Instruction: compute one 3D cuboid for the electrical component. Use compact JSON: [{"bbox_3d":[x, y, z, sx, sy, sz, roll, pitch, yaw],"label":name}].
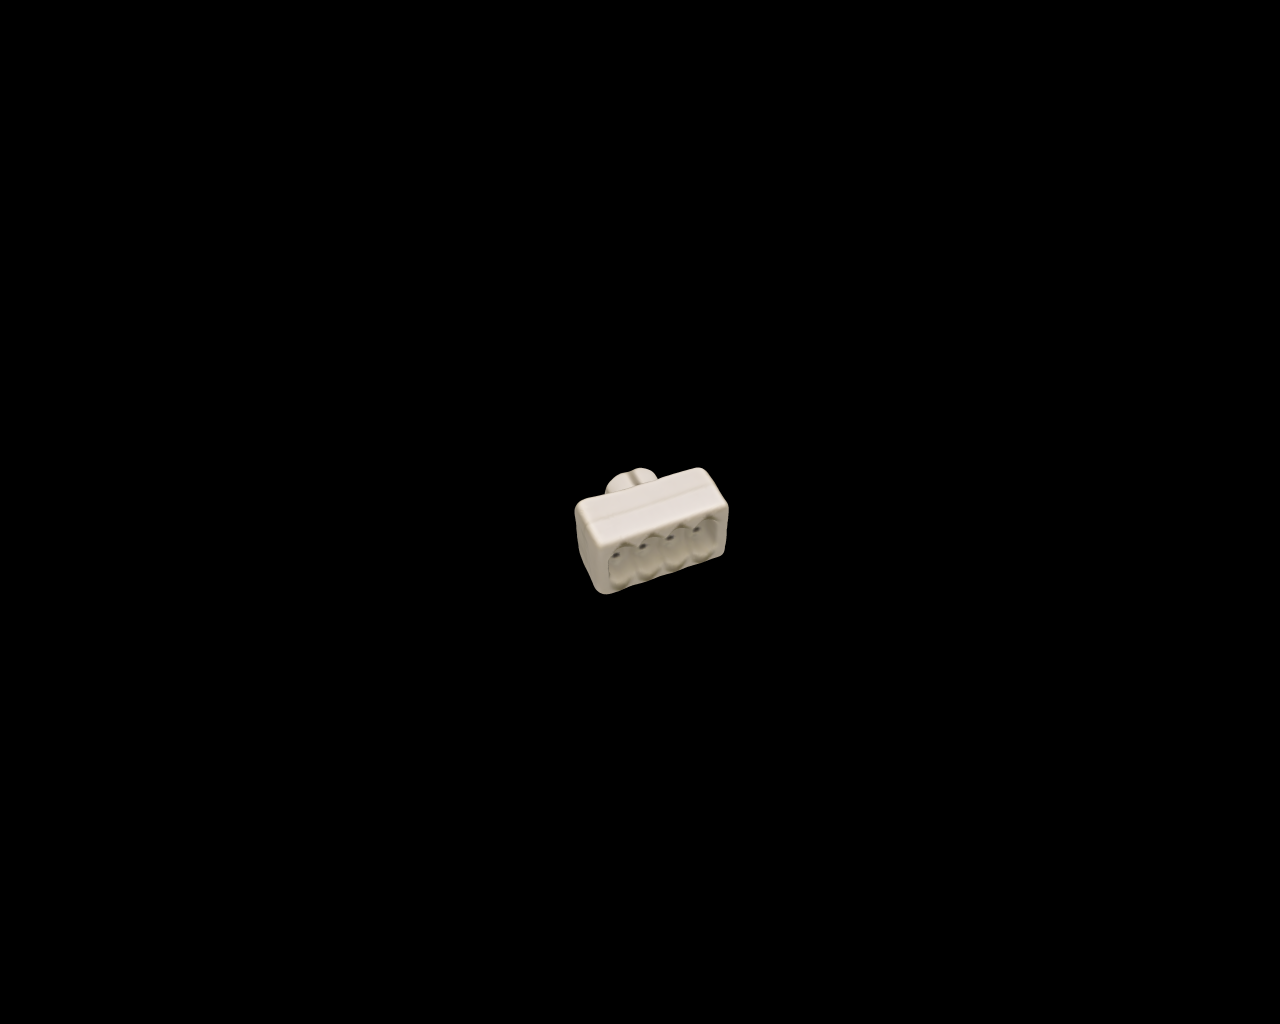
[{"bbox_3d":[0.001,-0.003,0.650,0.083,0.076,0.047,-17,-39,-14],"label":"electrical component"}]
